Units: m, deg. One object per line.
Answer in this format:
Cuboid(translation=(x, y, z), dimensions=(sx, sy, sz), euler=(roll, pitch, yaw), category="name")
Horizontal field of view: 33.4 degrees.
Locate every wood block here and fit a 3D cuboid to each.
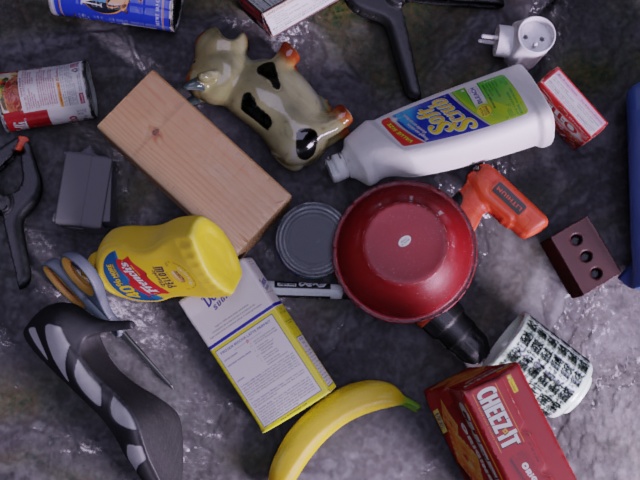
Cuboid(translation=(-0.137, -0.081, 1.191), dimensions=(0.206, 0.090, 0.091), euler=(43, 84, 3), category="wood block")

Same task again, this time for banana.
Cuboid(translation=(0.015, 0.210, 1.187), dimensions=(0.197, 0.037, 0.069), euler=(-30, 84, -6), category="banana")

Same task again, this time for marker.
Cuboid(translation=(-0.007, 0.058, 1.214), dimensions=(0.121, 0.020, 0.020), euler=(3, 83, -3), category="marker")

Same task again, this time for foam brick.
Cuboid(translation=(0.297, 0.021, 1.217), dimensions=(0.053, 0.051, 0.078), euler=(-30, 85, -6), category="foam brick")

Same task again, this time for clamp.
Cuboid(translation=(-0.371, -0.037, 1.197), dimensions=(0.120, 0.039, 0.171), euler=(12, 77, -16), category="clamp")
Cuboid(translation=(0.101, -0.288, 1.254), dimensions=(0.164, 0.036, 0.210), euler=(-42, 87, -7), category="clamp")

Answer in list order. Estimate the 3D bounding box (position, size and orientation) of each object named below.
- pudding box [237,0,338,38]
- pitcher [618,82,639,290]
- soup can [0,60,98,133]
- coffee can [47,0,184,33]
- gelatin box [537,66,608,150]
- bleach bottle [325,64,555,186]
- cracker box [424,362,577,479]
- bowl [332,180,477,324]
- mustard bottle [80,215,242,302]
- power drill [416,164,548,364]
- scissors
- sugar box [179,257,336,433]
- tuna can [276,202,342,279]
Cuboid(translation=(-0.030, -0.285, 1.221), dimensions=(0.113, 0.090, 0.039), euler=(-33, 129, -5), category="pudding box")
Cuboid(translation=(0.418, -0.062, 1.192), dimensions=(0.149, 0.145, 0.243), euler=(-1, 80, -7), category="pitcher")
Cuboid(translation=(-0.308, -0.163, 1.204), dimensions=(0.102, 0.068, 0.068), euler=(-10, 83, -5), category="soup can")
Cuboid(translation=(-0.227, -0.296, 1.206), dimensions=(0.140, 0.103, 0.103), euler=(8, 82, -2), category="coffee can")
Cuboid(translation=(0.282, -0.150, 1.227), dimensions=(0.030, 0.073, 0.089), euler=(-41, 87, -6), category="gelatin box")
Cuboid(translation=(0.131, -0.115, 1.213), dimensions=(0.250, 0.068, 0.102), euler=(-20, 56, -3), category="bleach bottle")
Cuboid(translation=(0.187, 0.215, 1.105), dimensions=(0.072, 0.214, 0.164), euler=(-26, 85, -7), category="cracker box")
Cuboid(translation=(0.092, 0.008, 1.156), dimensions=(0.162, 0.055, 0.162), euler=(-1, 80, 3), category="bowl")
Cuboid(translation=(-0.185, 0.025, 1.158), dimensions=(0.192, 0.096, 0.058), euler=(-6, 43, 32), category="mustard bottle")
Cuboid(translation=(0.167, 0.022, 1.206), dimensions=(0.187, 0.057, 0.184), euler=(-44, 85, -7), category="power drill")
Cuboid(translation=(-0.226, 0.083, 1.171), dimensions=(0.202, 0.096, 0.016), euler=(40, 56, 5), category="scissors")
Cuboid(translation=(-0.069, 0.115, 1.183), dimensions=(0.093, 0.048, 0.176), euler=(-34, 83, 10), category="sugar box")
Cuboid(translation=(-0.008, 0.001, 1.214), dimensions=(0.086, 0.034, 0.086), euler=(0, 83, -3), category="tuna can")
